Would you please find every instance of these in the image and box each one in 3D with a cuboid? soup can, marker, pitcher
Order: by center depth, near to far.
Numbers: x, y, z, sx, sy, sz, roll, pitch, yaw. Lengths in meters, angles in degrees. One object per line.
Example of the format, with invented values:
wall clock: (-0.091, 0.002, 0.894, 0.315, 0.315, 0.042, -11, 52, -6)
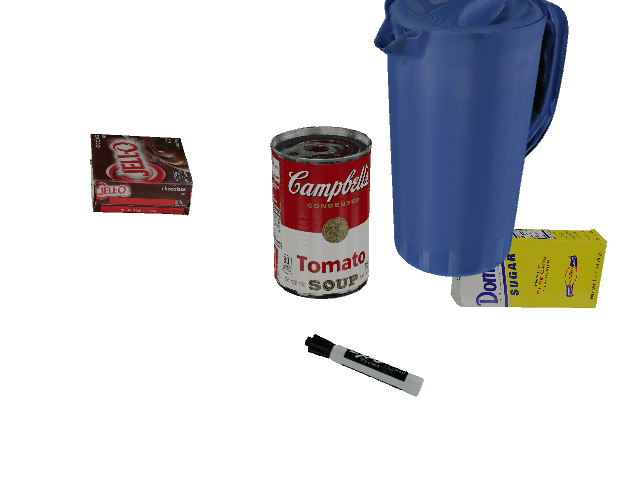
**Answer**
soup can: (0.000, -0.020, 0.731, 0.068, 0.102, 0.068, 0, 24, 0)
pitcher: (0.130, -0.097, 0.935, 0.149, 0.243, 0.145, 7, 32, 13)
marker: (0.041, 0.120, 1.036, 0.121, 0.020, 0.020, 21, 5, 13)

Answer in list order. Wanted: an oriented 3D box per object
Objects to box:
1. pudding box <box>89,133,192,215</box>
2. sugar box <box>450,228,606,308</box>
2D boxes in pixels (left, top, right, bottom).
pudding box: (-0.173, -0.064, 1.015, 0.090, 0.039, 0.113, 2, 25, -15)
sugar box: (0.252, 0.034, 1.301, 0.176, 0.093, 0.048, -1, 21, -9)
